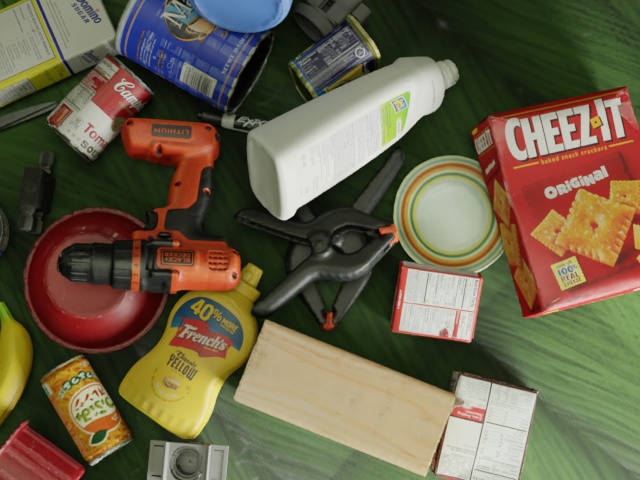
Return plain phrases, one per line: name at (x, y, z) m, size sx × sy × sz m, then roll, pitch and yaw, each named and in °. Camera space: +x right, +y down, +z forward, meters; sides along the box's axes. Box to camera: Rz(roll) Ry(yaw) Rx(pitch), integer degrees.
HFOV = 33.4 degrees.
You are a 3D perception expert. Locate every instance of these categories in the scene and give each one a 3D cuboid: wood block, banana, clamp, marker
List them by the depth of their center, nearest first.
wood block at (0.024, 0.161, 1.104) m, size 0.206 × 0.091 × 0.090 m, roll 22°, pitch 84°, yaw 2°
clamp at (-0.007, 0.001, 1.111) m, size 0.171 × 0.039 × 0.120 m, roll -20°, pitch 77°, yaw -4°
banana at (-0.356, 0.168, 1.133) m, size 0.070 × 0.037 × 0.198 m, roll 24°, pitch 82°, yaw 21°
clamp at (0.000, -0.009, 1.151) m, size 0.164 × 0.036 × 0.210 m, roll 7°, pitch 80°, yaw 2°
marker at (-0.075, -0.126, 1.174) m, size 0.121 × 0.020 × 0.020 m, roll 12°, pitch 83°, yaw 1°

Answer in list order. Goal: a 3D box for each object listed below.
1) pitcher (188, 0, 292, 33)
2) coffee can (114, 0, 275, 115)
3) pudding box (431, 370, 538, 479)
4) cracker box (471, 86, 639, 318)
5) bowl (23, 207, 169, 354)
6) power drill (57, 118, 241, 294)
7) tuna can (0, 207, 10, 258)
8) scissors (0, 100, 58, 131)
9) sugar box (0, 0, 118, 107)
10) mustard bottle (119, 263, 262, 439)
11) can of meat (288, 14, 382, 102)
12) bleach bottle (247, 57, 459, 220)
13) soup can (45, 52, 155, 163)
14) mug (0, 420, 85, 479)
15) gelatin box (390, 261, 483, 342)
pitcher at (-0.071, -0.343, 1.096) m, size 0.149 × 0.145 × 0.242 m, roll 16°, pitch 59°, yaw -11°
coffee can at (-0.133, -0.212, 1.143) m, size 0.140 × 0.103 × 0.103 m, roll 30°, pitch 84°, yaw 3°
pudding box at (0.174, 0.202, 1.125) m, size 0.090 × 0.039 × 0.113 m, roll 14°, pitch 85°, yaw 1°
cracker box at (0.270, -0.041, 1.127) m, size 0.164 × 0.072 × 0.214 m, roll -13°, pitch 84°, yaw -11°
bowl at (-0.243, 0.040, 1.137) m, size 0.162 × 0.055 × 0.162 m, roll 0°, pitch 83°, yaw 0°
power drill at (-0.174, -0.034, 1.111) m, size 0.184 × 0.057 × 0.187 m, roll 4°, pitch 66°, yaw -11°
tuna can at (-0.381, -0.009, 1.153) m, size 0.086 × 0.034 × 0.086 m, roll 0°, pitch 83°, yaw 0°
scissors at (-0.385, -0.098, 1.174) m, size 0.201 × 0.016 × 0.096 m, roll -5°, pitch 85°, yaw -1°
sugar box at (-0.314, -0.215, 1.169) m, size 0.176 × 0.048 × 0.093 m, roll -24°, pitch 74°, yaw -5°
mustard bottle at (-0.121, 0.107, 1.127) m, size 0.096 × 0.058 × 0.191 m, roll 33°, pitch 84°, yaw 11°
can of meat at (0.017, -0.182, 1.140) m, size 0.084 × 0.102 × 0.057 m, roll -36°, pitch 78°, yaw -2°
bleach bottle at (0.043, -0.121, 1.121) m, size 0.250 × 0.102 × 0.068 m, roll -30°, pitch 53°, yaw -23°
soup can at (-0.238, -0.142, 1.152) m, size 0.068 × 0.068 × 0.102 m, roll 42°, pitch 86°, yaw 5°
mug at (-0.299, 0.250, 1.085) m, size 0.081 × 0.117 × 0.093 m, roll 35°, pitch 114°, yaw -1°
gelatin box at (0.124, 0.065, 1.135) m, size 0.089 × 0.030 × 0.073 m, roll 8°, pitch 102°, yaw 1°
